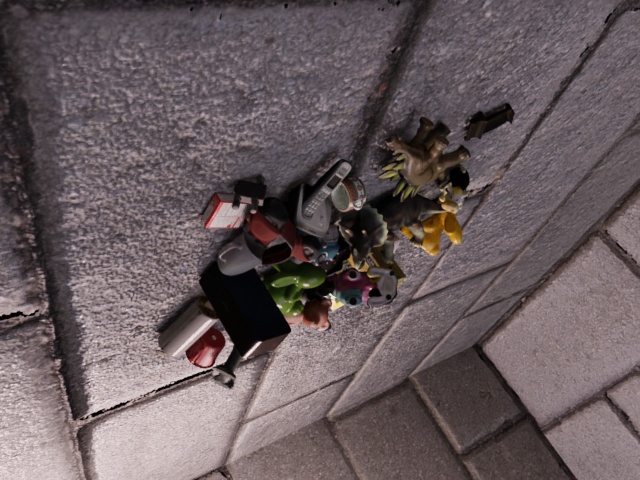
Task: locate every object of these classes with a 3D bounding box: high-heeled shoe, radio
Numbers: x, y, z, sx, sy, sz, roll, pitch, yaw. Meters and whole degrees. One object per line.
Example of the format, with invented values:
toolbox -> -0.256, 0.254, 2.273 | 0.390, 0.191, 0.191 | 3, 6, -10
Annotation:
high-heeled shoe -> 0.016, 0.205, 1.680 | 0.145, 0.086, 0.248 | -26, 140, 19
radio -> -0.175, 0.157, 1.270 | 0.073, 0.230, 0.131 | -47, 154, 27

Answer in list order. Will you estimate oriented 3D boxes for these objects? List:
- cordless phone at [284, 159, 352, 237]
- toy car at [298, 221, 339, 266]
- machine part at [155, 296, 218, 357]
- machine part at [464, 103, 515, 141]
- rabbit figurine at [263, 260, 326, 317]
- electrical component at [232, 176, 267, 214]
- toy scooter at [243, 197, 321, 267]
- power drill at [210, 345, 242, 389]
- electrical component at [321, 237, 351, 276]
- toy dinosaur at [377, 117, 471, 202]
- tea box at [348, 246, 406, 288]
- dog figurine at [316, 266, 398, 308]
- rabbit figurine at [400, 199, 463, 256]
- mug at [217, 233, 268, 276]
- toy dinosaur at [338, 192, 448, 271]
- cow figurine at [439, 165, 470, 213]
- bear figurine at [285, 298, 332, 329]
cordless phone -> 0.012, -0.101, 1.204 | 0.184, 0.089, 0.146 | -45, 151, 13
toy car -> -0.003, -0.004, 1.327 | 0.161, 0.109, 0.102 | -4, 124, -57
machine part -> -0.333, 0.222, 1.370 | 0.243, 0.079, 0.079 | -44, 151, 19
machine part -> 0.433, -0.300, 1.365 | 0.139, 0.039, 0.084 | -24, 147, -14
rabbit figurine -> -0.072, 0.101, 1.412 | 0.170, 0.121, 0.159 | -30, 135, 27
electrical component -> -0.140, -0.094, 1.069 | 0.063, 0.094, 0.021 | 12, 144, -2
toy scooter -> -0.099, -0.003, 1.141 | 0.135, 0.075, 0.183 | -30, 120, 29
power drill -> -0.233, 0.307, 1.537 | 0.232, 0.086, 0.207 | 115, -3, -49
electrical component -> 0.021, 0.047, 1.480 | 0.134, 0.058, 0.114 | -23, 153, -18
toy dinosaur -> 0.252, -0.184, 1.303 | 0.198, 0.105, 0.471 | -39, 158, 25
tea box -> 0.159, 0.076, 1.549 | 0.068, 0.170, 0.098 | -11, 144, -36
dog figurine -> 0.096, 0.130, 1.489 | 0.191, 0.108, 0.219 | -2, 176, -17
rabbit figurine -> 0.345, -0.049, 1.592 | 0.173, 0.163, 0.121 | -52, 139, 0
mug -> -0.188, 0.037, 1.219 | 0.107, 0.081, 0.109 | -35, 160, 25
toy dinosaur -> 0.202, -0.060, 1.436 | 0.405, 0.131, 0.191 | -35, 137, -23
cow figurine -> 0.373, -0.139, 1.460 | 0.167, 0.068, 0.098 | -65, 177, -59
bear figurine -> -0.062, 0.225, 1.544 | 0.196, 0.132, 0.120 | 10, 116, -6
